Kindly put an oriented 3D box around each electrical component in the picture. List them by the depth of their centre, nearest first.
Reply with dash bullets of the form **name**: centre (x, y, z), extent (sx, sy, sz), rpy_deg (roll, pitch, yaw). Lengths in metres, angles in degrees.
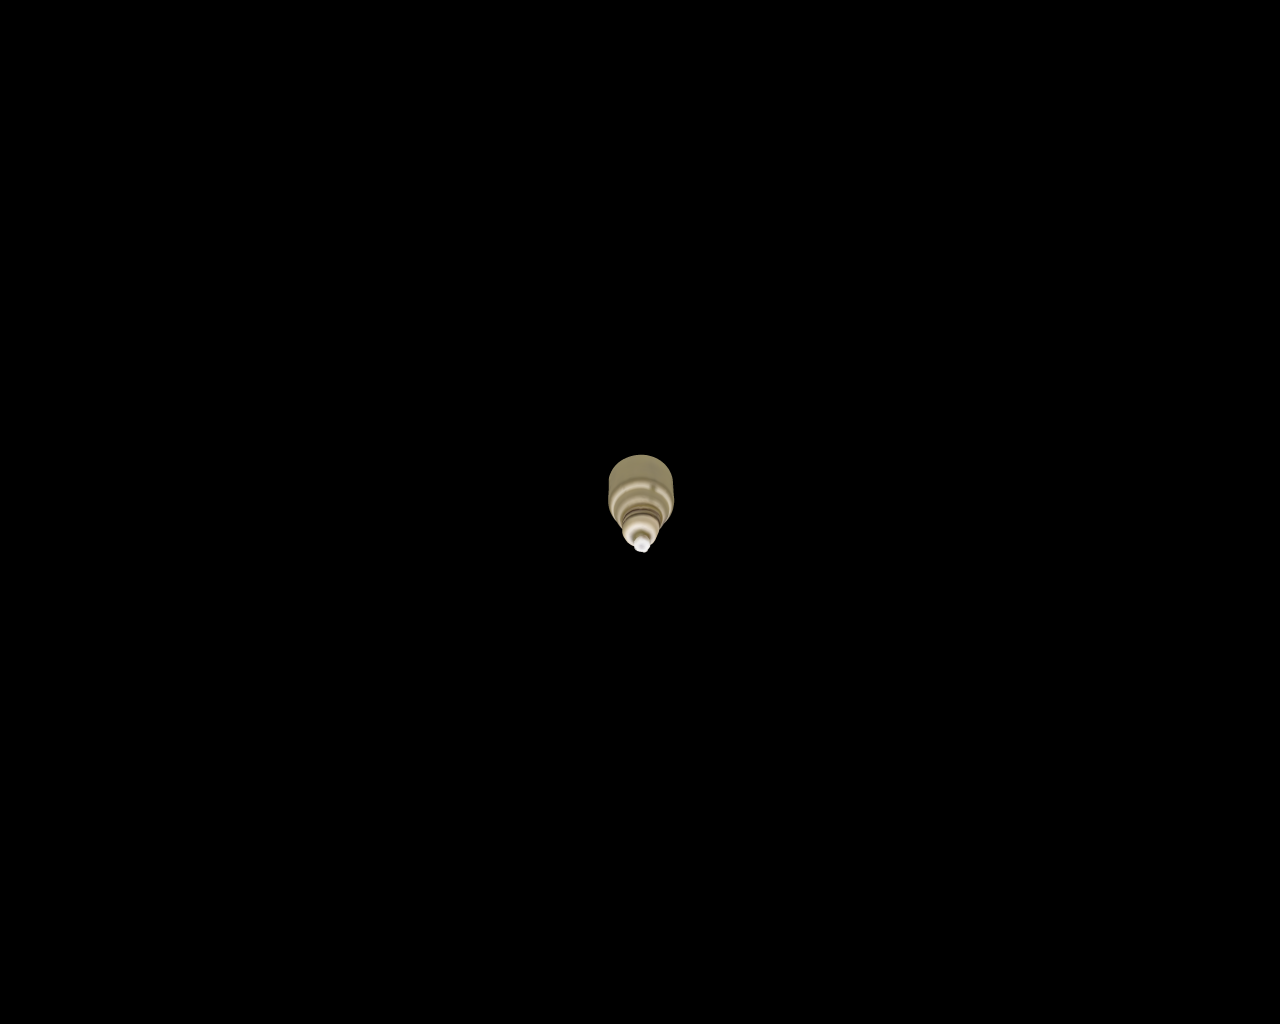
- **electrical component**: centre (0.001, -0.003, 0.650), extent (0.040, 0.040, 0.078), rpy_deg (0, 35, 0)
